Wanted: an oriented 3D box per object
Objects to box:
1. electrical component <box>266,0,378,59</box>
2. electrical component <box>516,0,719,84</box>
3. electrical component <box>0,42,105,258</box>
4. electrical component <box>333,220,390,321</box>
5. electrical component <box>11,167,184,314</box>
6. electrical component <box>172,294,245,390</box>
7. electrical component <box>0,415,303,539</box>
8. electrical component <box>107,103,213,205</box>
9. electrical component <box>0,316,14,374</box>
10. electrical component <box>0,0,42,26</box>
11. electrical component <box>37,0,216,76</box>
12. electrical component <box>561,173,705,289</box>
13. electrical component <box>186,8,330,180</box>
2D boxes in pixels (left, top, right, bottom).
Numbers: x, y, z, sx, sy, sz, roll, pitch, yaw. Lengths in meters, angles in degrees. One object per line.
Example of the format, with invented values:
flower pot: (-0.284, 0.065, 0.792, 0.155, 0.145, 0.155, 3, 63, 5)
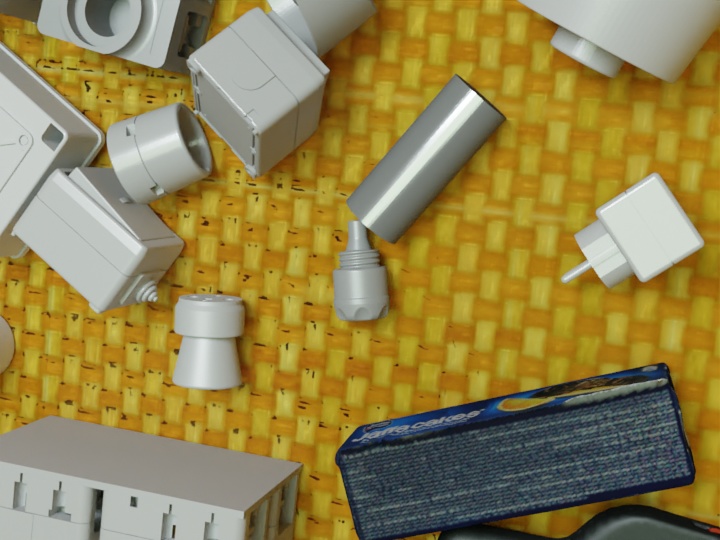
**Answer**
electrical component: (-0.035, -0.176, 0.628, 0.064, 0.099, 0.099, -31, 86, 9)
electrical component: (0.135, -0.139, 0.580, 0.108, 0.108, 0.060, 32, 108, 11)
electrical component: (-0.245, -0.080, 0.712, 0.109, 0.056, 0.108, 41, 104, 8)
electrical component: (0.000, 0.000, 0.664, 0.035, 0.035, 0.061, -3, 92, 15)
electrical component: (-0.160, -0.019, 0.691, 0.096, 0.062, 0.061, 41, 104, 9)
electrical component: (-0.097, 0.045, 0.688, 0.045, 0.045, 0.055, 4, 95, 15)
electrical component: (-0.143, 0.148, 0.678, 0.186, 0.105, 0.060, 8, 97, 15)
electrical component: (-0.126, -0.075, 0.682, 0.047, 0.055, 0.055, -20, 89, 12)
electrical component: (-0.271, 0.053, 0.735, 0.055, 0.047, 0.055, 1, 95, 15)
electrical component: (-0.227, -0.201, 0.676, 0.062, 0.096, 0.061, 41, 103, 8)
electrical component: (-0.134, -0.207, 0.668, 0.089, 0.062, 0.150, 18, 99, 13)
electrical component: (0.147, -0.015, 0.606, 0.077, 0.066, 0.047, -34, 85, 16)
electrical component: (-0.060, -0.104, 0.648, 0.061, 0.096, 0.061, -41, 83, -14)
